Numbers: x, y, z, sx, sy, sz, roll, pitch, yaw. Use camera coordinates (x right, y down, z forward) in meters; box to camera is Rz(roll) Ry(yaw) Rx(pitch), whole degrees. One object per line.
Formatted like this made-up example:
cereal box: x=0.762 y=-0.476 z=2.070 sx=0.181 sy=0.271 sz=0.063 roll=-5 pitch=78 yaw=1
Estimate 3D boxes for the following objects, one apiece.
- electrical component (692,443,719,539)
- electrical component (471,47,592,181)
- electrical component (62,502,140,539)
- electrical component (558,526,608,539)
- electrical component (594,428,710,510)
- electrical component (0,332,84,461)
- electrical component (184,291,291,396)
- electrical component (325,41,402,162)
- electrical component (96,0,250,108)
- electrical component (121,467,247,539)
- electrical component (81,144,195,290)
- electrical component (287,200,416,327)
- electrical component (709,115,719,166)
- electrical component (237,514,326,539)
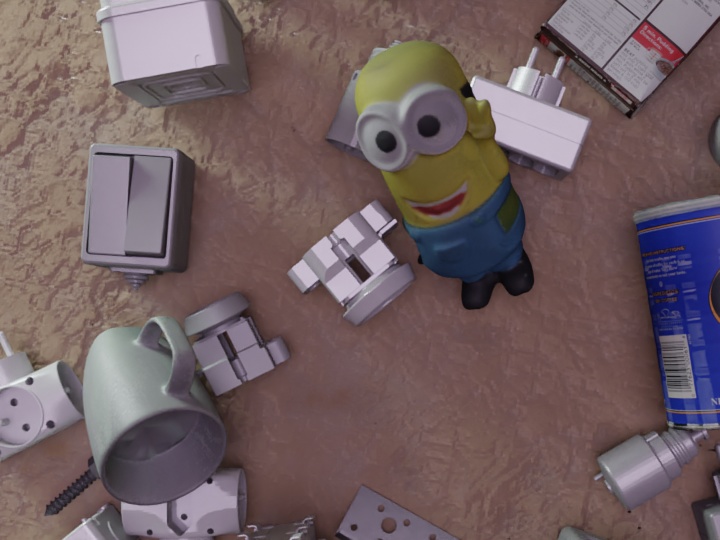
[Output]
electrical component: x=0.255 y=0.149 z=0.707 sx=0.066 sy=0.047 sz=0.076 roll=-15 pitch=87 yaw=1
electrical component: x=0.114 y=-0.112 z=0.725 sx=0.083 sy=0.047 sz=0.075 roll=22 pitch=88 yaw=3
electrical component: x=-0.191 y=0.212 z=0.714 sx=0.096 sy=0.061 sz=0.061 roll=-39 pitch=87 yaw=0
electrical component: x=0.191 y=0.237 z=0.698 sx=0.150 sy=0.061 sz=0.089 roll=19 pitch=88 yaw=3
electrical component: x=0.195 y=0.126 z=0.713 sx=0.078 sy=0.040 sz=0.040 roll=-31 pitch=87 yaw=1
electrical component: x=-0.236 y=0.082 z=0.731 sx=0.077 sy=0.044 sz=0.079 roll=-27 pitch=86 yaw=1
electrical component: x=-0.088 y=0.048 z=0.727 sx=0.066 sy=0.048 sz=0.055 roll=-26 pitch=94 yaw=1
electrical component: x=0.012 y=-0.117 z=0.731 sx=0.043 sy=0.043 sz=0.081 roll=23 pitch=88 yaw=3
electrical component: x=-0.119 y=-0.147 z=0.703 sx=0.078 sy=0.113 sz=0.057 roll=-10 pitch=90 yaw=2
electrical component: x=-0.117 y=0.173 z=0.722 sx=0.077 sy=0.043 sz=0.079 roll=-2 pitch=88 yaw=2
electrical component: x=-0.150 y=-0.034 z=0.724 sx=0.062 sy=0.061 sz=0.096 roll=4 pitch=87 yaw=2
electrical component: x=0.000 y=0.000 z=0.719 sx=0.078 sy=0.058 sz=0.057 roll=-39 pitch=84 yaw=0
electrical component: x=0.264 y=-0.090 z=0.718 sx=0.055 sy=0.047 sz=0.055 roll=0 pitch=87 yaw=2
electrical component: x=-0.051 y=0.195 z=0.680 sx=0.079 sy=0.121 sz=0.063 roll=-8 pitch=84 yaw=2
